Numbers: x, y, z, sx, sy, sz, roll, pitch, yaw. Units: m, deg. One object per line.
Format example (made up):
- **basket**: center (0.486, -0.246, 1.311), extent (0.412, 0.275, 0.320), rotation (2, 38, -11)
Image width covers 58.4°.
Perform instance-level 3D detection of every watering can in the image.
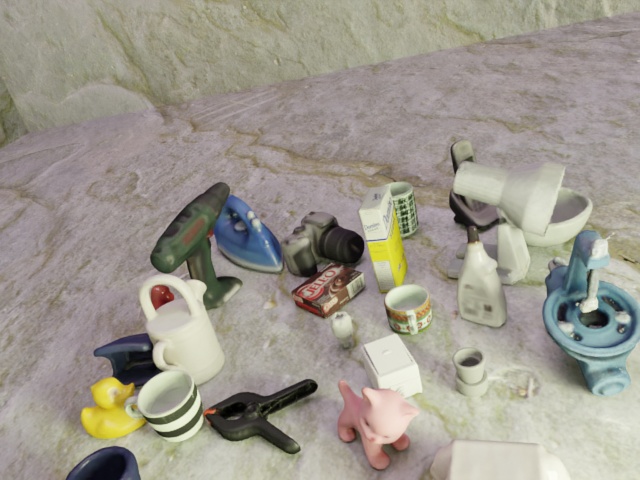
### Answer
- **watering can**: center (-0.234, 0.135, 0.948), extent (0.101, 0.194, 0.172), rotation (-16, 28, -3)

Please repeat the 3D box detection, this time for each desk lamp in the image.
- **desk lamp**: center (0.312, -0.035, 0.977), extent (0.202, 0.214, 0.118), rotation (4, 33, 31)

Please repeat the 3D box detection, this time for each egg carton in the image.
- **egg carton**: center (0.193, 0.273, 0.620), extent (0.150, 0.069, 0.107), rotation (-4, 29, 19)

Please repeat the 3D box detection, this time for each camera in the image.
- **camera**: center (0.011, 0.004, 1.172), extent (0.143, 0.101, 0.136), rotation (-34, 34, -33)

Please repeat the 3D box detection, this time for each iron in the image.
- **iron**: center (-0.161, -0.029, 1.272), extent (0.119, 0.142, 0.257), rotation (-27, 30, -22)

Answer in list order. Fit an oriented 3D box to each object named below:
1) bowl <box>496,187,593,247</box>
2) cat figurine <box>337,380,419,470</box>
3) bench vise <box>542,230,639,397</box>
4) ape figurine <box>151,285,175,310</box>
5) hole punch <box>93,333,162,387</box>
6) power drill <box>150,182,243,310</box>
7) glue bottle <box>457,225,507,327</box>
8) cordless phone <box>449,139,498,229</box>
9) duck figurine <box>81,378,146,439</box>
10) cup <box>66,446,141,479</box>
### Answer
- **bowl**: center (0.418, -0.034, 1.074), extent (0.167, 0.075, 0.167), rotation (-11, 28, 6)
- **cat figurine**: center (0.068, 0.220, 0.727), extent (0.067, 0.118, 0.127), rotation (-31, 32, -28)
- **bench vise**: center (0.338, 0.069, 0.765), extent (0.121, 0.220, 0.207), rotation (-19, 28, -8)
- **ape figurine**: center (-0.296, 0.127, 1.102), extent (0.076, 0.092, 0.077), rotation (-19, 28, -8)
- **hole punch**: center (-0.321, 0.192, 0.995), extent (0.108, 0.091, 0.101), rotation (-9, 28, 10)
- **power drill**: center (-0.229, 0.022, 1.139), extent (0.075, 0.209, 0.230), rotation (3, 33, 31)
- **glue bottle**: center (0.246, 0.053, 0.889), extent (0.077, 0.173, 0.037), rotation (13, 38, 41)
- **cordless phone**: center (0.329, -0.129, 1.173), extent (0.148, 0.185, 0.093), rotation (-32, 32, -29)
- **duck figurine**: center (-0.326, 0.253, 0.889), extent (0.104, 0.086, 0.077), rotation (-14, 28, 1)
- **cup**: center (-0.259, 0.330, 0.706), extent (0.091, 0.095, 0.117), rotation (-13, 28, 3)
